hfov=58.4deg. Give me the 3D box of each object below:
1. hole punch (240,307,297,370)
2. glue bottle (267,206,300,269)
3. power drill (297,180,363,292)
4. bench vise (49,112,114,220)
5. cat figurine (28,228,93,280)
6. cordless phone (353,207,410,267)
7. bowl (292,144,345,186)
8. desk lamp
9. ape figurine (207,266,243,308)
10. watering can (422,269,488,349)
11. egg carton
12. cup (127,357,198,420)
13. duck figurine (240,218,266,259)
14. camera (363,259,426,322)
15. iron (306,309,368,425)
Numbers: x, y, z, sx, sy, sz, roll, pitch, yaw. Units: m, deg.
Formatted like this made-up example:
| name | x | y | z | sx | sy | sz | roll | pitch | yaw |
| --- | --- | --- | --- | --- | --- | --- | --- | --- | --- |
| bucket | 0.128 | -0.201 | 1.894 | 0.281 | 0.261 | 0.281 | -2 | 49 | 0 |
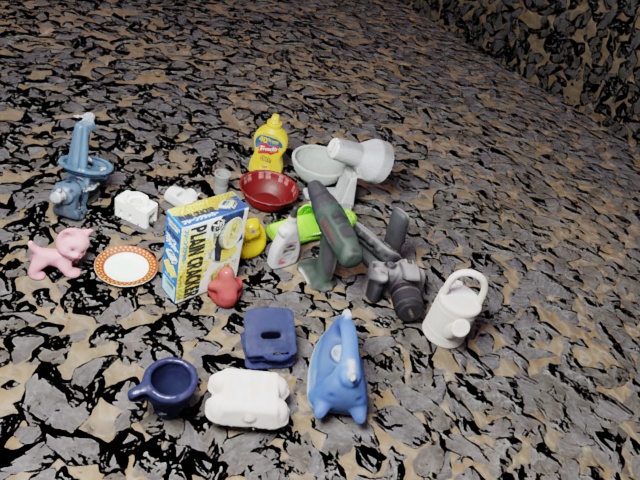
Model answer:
| name | x | y | z | sx | sy | sz | roll | pitch | yaw |
| --- | --- | --- | --- | --- | --- | --- | --- | --- | --- |
| hole punch | -0.099 | 0.195 | 1.139 | 0.109 | 0.091 | 0.101 | 1 | 41 | -19 |
| glue bottle | -0.074 | -0.009 | 1.331 | 0.078 | 0.173 | 0.037 | -19 | 50 | -37 |
| power drill | 0.012 | 0.005 | 1.317 | 0.076 | 0.208 | 0.229 | -11 | 46 | -30 |
| bench vise | -0.541 | -0.167 | 1.312 | 0.122 | 0.220 | 0.207 | 5 | 40 | -15 |
| cat figurine | -0.530 | 0.017 | 1.175 | 0.128 | 0.118 | 0.067 | -4 | 43 | -25 |
| cordless phone | 0.154 | -0.024 | 1.423 | 0.147 | 0.185 | 0.094 | 38 | 43 | 25 |
| bowl | -0.006 | -0.206 | 1.675 | 0.167 | 0.075 | 0.167 | 10 | 39 | -8 |
| desk lamp | 0.079 | -0.182 | 1.565 | 0.204 | 0.213 | 0.117 | -3 | 42 | -23 |
| ape figurine | -0.200 | 0.094 | 1.224 | 0.078 | 0.092 | 0.076 | 5 | 40 | -14 |
| watering can | 0.306 | 0.148 | 1.263 | 0.101 | 0.194 | 0.172 | 3 | 40 | -16 |
| egg carton | -0.129 | 0.289 | 1.030 | 0.150 | 0.069 | 0.107 | 7 | 39 | -12 |
| cup | -0.271 | 0.268 | 0.983 | 0.118 | 0.095 | 0.091 | -14 | 47 | -33 |
| duck figurine | -0.164 | -0.015 | 1.375 | 0.077 | 0.086 | 0.105 | 26 | 39 | 12 |
| camera | 0.186 | 0.114 | 1.335 | 0.143 | 0.101 | 0.136 | 7 | 39 | -12 |
| iron | 0.045 | 0.221 | 1.120 | 0.119 | 0.141 | 0.258 | 10 | 39 | -9 |
